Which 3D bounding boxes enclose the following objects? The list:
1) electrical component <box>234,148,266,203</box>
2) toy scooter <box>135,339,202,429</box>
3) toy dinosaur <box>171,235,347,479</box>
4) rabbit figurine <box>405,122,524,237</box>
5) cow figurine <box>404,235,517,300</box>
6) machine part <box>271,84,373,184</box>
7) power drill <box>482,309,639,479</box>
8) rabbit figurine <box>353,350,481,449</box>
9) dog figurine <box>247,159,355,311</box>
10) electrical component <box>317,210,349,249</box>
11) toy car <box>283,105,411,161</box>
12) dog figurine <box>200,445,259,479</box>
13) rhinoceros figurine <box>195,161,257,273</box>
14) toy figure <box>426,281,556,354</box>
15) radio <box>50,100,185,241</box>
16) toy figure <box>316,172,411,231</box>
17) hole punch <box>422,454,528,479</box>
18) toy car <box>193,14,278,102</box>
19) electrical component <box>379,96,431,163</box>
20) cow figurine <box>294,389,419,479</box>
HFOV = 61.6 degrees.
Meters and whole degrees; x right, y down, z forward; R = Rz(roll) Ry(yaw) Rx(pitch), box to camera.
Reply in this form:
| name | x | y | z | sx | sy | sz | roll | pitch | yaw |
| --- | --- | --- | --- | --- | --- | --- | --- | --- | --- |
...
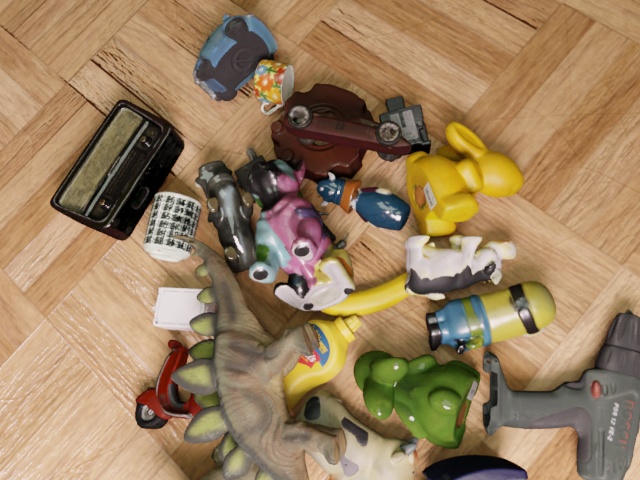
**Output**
| name | x | y | z | sx | sy | sz | roll | pitch | yaw |
| --- | --- | --- | --- | --- | --- | --- | --- | --- | --- |
| electrical component | -0.116 | -0.113 | 0.933 | 0.063 | 0.021 | 0.094 | -30 | 71 | 1 |
| toy scooter | -0.195 | 0.222 | 0.822 | 0.184 | 0.075 | 0.135 | 0 | 74 | 15 |
| toy dinosaur | -0.096 | 0.177 | 0.730 | 0.199 | 0.105 | 0.471 | -20 | 65 | 3 |
| rabbit figurine | 0.225 | -0.094 | 0.835 | 0.173 | 0.121 | 0.162 | -12 | 63 | -8 |
| cow figurine | 0.208 | 0.040 | 0.793 | 0.167 | 0.068 | 0.098 | 1 | 86 | -2 |
| machine part | 0.005 | -0.181 | 0.915 | 0.179 | 0.056 | 0.179 | -2 | 73 | 8 |
| power drill | 0.331 | 0.201 | 0.737 | 0.207 | 0.086 | 0.232 | 6 | 77 | 4 |
| rabbit figurine | 0.115 | 0.210 | 0.743 | 0.170 | 0.159 | 0.121 | 15 | 86 | 29 |
| dog figurine | -0.035 | -0.022 | 0.812 | 0.108 | 0.191 | 0.219 | -32 | 41 | 23 |
| electrical component | -0.003 | -0.003 | 0.871 | 0.102 | 0.045 | 0.078 | 43 | 106 | 20 |
| toy car | 0.043 | -0.168 | 0.830 | 0.202 | 0.089 | 0.053 | 12 | 80 | 11 |
| dog figurine | -0.146 | 0.346 | 0.715 | 0.121 | 0.190 | 0.172 | 41 | 83 | 18 |
| rhinoceros figurine | -0.146 | -0.042 | 0.878 | 0.073 | 0.112 | 0.190 | -20 | 83 | -13 |
| toy figure | 0.243 | 0.112 | 0.767 | 0.180 | 0.089 | 0.082 | -12 | 80 | 4 |
| radio | -0.351 | -0.121 | 0.951 | 0.131 | 0.073 | 0.229 | 26 | 80 | 16 |
| toy figure | 0.067 | -0.062 | 0.866 | 0.155 | 0.057 | 0.064 | 24 | 86 | 16 |
| hole punch | 0.196 | 0.319 | 0.696 | 0.116 | 0.142 | 0.092 | 18 | 79 | 0 |
| toy car | -0.164 | -0.336 | 0.976 | 0.161 | 0.109 | 0.103 | -45 | 49 | 7 |
| electrical component | 0.139 | -0.195 | 0.899 | 0.075 | 0.047 | 0.119 | -10 | 74 | 6 |
| cow figurine | 0.053 | 0.292 | 0.754 | 0.195 | 0.085 | 0.127 | 39 | 89 | 20 |
